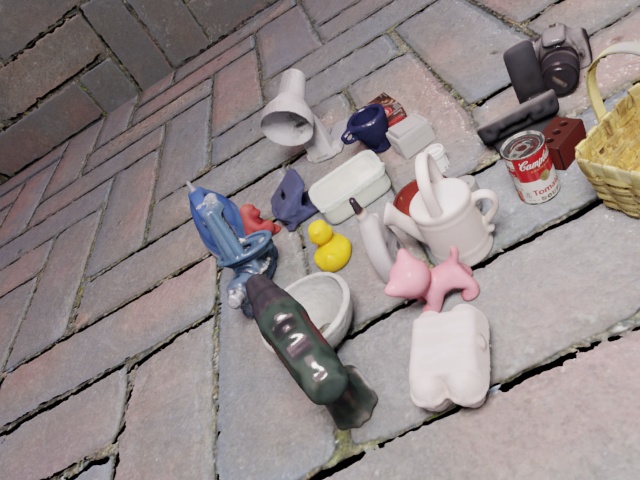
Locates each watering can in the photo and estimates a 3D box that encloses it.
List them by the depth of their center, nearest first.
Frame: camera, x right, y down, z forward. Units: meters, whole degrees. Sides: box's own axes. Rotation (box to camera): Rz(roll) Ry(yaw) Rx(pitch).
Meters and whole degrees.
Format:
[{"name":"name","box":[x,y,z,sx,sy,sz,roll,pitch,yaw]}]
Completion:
[{"name":"watering can","box":[0.184,-0.048,0.893,0.172,0.195,0.100,-29,34,11]}]

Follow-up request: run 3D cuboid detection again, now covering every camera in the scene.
[{"name":"camera","box":[0.445,-0.345,1.110,0.142,0.101,0.137,-11,41,32]}]

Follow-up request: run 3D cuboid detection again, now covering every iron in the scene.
[{"name":"iron","box":[-0.244,-0.047,1.319,0.118,0.142,0.257,-38,34,-3]}]

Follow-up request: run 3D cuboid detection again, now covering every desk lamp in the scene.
[{"name":"desk lamp","box":[-0.038,-0.285,1.362,0.117,0.214,0.203,-14,40,30]}]

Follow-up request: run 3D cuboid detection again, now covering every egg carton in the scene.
[{"name":"egg carton","box":[0.175,0.156,0.766,0.107,0.070,0.150,-17,38,26]}]

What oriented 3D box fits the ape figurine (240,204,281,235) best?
[{"name":"ape figurine","box":[-0.142,-0.042,1.268,0.076,0.092,0.077,-34,34,3]}]

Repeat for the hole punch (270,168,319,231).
[{"name":"hole punch","box":[-0.065,-0.090,1.258,0.101,0.091,0.108,-35,34,1]}]

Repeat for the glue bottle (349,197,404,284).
[{"name":"glue bottle","box":[0.092,-0.008,0.945,0.037,0.174,0.078,-13,40,30]}]

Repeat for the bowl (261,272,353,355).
[{"name":"bowl","box":[-0.010,0.138,0.946,0.167,0.075,0.167,-23,36,18]}]

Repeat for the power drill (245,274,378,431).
[{"name":"power drill","box":[-0.011,0.163,0.796,0.075,0.209,0.228,-40,34,-5]}]

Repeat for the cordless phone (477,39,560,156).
[{"name":"cordless phone","box":[0.336,-0.253,1.017,0.147,0.185,0.094,-28,34,11]}]

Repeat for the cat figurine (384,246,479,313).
[{"name":"cat figurine","box":[0.159,0.054,0.860,0.127,0.118,0.067,-29,34,10]}]

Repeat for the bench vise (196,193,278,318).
[{"name":"bench vise","box":[-0.148,0.023,1.077,0.121,0.220,0.207,-32,34,6]}]

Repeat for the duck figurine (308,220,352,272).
[{"name":"duck figurine","box":[0.010,0.004,1.082,0.077,0.086,0.104,-27,35,13]}]

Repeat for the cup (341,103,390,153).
[{"name":"cup","box":[0.109,-0.232,1.275,0.118,0.095,0.091,-40,34,-6]}]
